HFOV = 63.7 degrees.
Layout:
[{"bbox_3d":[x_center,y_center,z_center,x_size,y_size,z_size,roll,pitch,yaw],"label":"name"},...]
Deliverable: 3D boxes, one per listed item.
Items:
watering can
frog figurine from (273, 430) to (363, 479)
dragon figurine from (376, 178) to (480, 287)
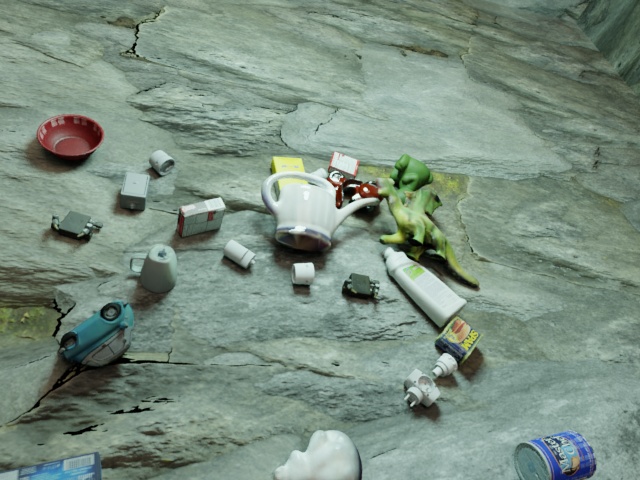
[{"bbox_3d":[0.004,-0.070,1.397,0.347,0.102,0.229,13,64,-16],"label":"watering can"},{"bbox_3d":[-0.005,0.436,0.985,0.159,0.121,0.140,14,66,-24],"label":"frog figurine"},{"bbox_3d":[0.313,-0.048,1.489,0.408,0.120,0.248,30,58,-17],"label":"dragon figurine"}]
